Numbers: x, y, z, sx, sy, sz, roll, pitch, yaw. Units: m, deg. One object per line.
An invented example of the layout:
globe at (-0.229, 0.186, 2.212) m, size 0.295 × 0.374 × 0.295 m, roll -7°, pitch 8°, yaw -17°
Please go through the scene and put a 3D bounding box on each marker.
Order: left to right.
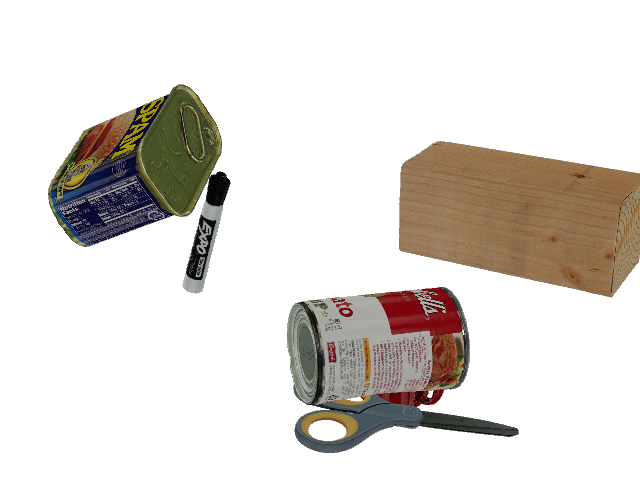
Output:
marker at (-0.100, -0.007, 0.942) m, size 0.020 × 0.121 × 0.020 m, roll 13°, pitch 30°, yaw -8°

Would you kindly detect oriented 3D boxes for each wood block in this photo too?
wood block at (0.184, -0.025, 0.988) m, size 0.206 × 0.090 × 0.090 m, roll 13°, pitch 26°, yaw 28°

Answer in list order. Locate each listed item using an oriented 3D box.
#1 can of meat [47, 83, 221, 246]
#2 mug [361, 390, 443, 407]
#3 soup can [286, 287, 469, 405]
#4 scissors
can of meat at (-0.123, -0.049, 0.708) m, size 0.084 × 0.057 × 0.102 m, roll -18°, pitch 31°, yaw 26°
mug at (0.090, 0.139, 1.172) m, size 0.093 × 0.081 × 0.117 m, roll -24°, pitch 38°, yaw -38°
soup can at (0.036, 0.068, 0.691) m, size 0.102 × 0.068 × 0.069 m, roll -4°, pitch 1°, yaw -18°
scissors at (0.065, 0.165, 0.931) m, size 0.202 × 0.016 × 0.096 m, roll 18°, pitch 42°, yaw 13°
